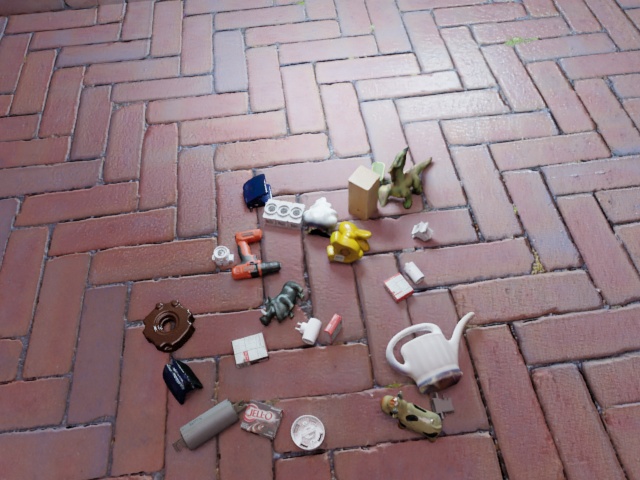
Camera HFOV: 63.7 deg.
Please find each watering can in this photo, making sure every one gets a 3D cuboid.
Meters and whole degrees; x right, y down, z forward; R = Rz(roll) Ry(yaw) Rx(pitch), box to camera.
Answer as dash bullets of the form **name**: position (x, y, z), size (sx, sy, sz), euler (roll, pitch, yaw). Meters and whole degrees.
- **watering can**: position (0.392, 0.365, 1.678), size (0.349, 0.101, 0.229), euler (-16, 56, -10)

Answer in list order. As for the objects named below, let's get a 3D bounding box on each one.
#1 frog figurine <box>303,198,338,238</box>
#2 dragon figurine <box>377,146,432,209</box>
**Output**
- **frog figurine**: position (0.006, -0.100, 1.996), size (0.137, 0.121, 0.162), euler (1, 67, 26)
- **dragon figurine**: position (0.338, -0.263, 2.025), size (0.123, 0.237, 0.417), euler (26, 63, 23)
